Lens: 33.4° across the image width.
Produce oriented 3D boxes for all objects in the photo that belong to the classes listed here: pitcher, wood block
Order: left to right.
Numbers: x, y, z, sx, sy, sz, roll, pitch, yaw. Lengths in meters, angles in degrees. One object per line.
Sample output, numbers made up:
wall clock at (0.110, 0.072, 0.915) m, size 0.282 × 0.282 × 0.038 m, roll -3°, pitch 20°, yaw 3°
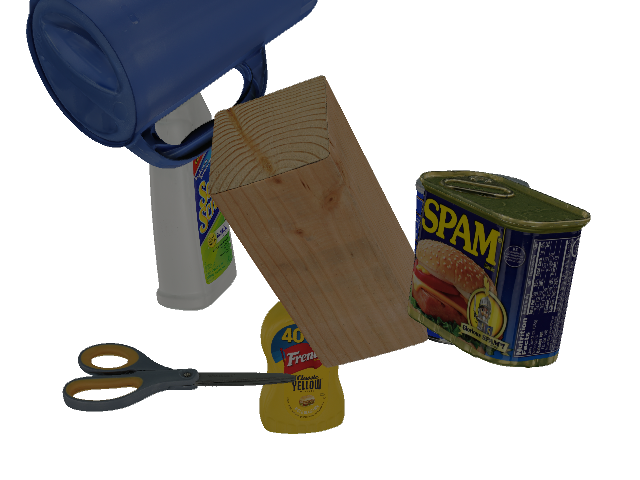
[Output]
pitcher at (-0.109, -0.181, 0.902) m, size 0.145 × 0.149 × 0.242 m, roll 29°, pitch 51°, yaw 31°
wood block at (0.003, -0.007, 0.798) m, size 0.090 × 0.091 × 0.206 m, roll -17°, pitch -46°, yaw 16°

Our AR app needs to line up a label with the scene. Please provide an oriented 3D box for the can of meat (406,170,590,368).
can of meat at (0.094, 0.014, 0.593) m, size 0.057 × 0.084 × 0.102 m, roll -4°, pitch 20°, yaw -30°

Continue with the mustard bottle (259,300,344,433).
mustard bottle at (-0.019, 0.120, 1.197) m, size 0.096 × 0.192 × 0.058 m, roll -2°, pitch 19°, yaw -11°

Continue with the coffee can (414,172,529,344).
coffee can at (0.137, 0.015, 0.987) m, size 0.103 × 0.140 × 0.103 m, roll 1°, pitch 15°, yaw 0°

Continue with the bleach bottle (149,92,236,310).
bleach bottle at (-0.145, -0.058, 1.131) m, size 0.068 × 0.251 × 0.102 m, roll 5°, pitch 27°, yaw 22°

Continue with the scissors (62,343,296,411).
scissors at (-0.132, 0.115, 0.961) m, size 0.201 × 0.016 × 0.096 m, roll -8°, pitch 32°, yaw -18°
